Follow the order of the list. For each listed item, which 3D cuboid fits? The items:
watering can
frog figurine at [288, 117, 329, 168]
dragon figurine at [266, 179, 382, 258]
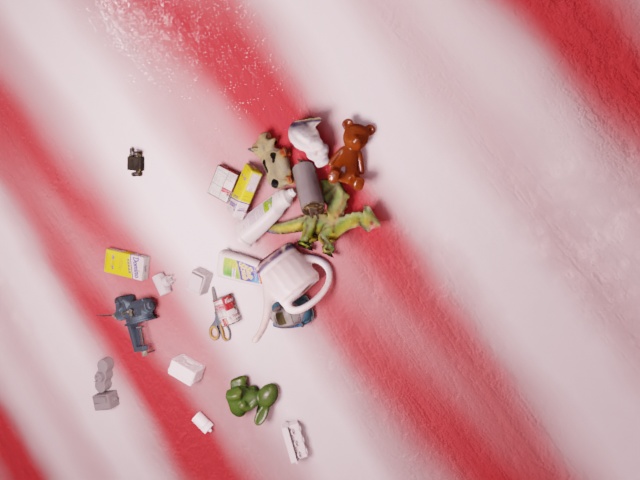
[{"bbox_3d":[-0.125,0.151,1.657,0.351,0.102,0.226,-36,74,-17],"label":"watering can"},{"bbox_3d":[-0.035,-0.307,1.641,0.138,0.124,0.158,9,111,52],"label":"frog figurine"},{"bbox_3d":[0.005,-0.084,1.667,0.413,0.121,0.244,20,84,31],"label":"dragon figurine"}]
